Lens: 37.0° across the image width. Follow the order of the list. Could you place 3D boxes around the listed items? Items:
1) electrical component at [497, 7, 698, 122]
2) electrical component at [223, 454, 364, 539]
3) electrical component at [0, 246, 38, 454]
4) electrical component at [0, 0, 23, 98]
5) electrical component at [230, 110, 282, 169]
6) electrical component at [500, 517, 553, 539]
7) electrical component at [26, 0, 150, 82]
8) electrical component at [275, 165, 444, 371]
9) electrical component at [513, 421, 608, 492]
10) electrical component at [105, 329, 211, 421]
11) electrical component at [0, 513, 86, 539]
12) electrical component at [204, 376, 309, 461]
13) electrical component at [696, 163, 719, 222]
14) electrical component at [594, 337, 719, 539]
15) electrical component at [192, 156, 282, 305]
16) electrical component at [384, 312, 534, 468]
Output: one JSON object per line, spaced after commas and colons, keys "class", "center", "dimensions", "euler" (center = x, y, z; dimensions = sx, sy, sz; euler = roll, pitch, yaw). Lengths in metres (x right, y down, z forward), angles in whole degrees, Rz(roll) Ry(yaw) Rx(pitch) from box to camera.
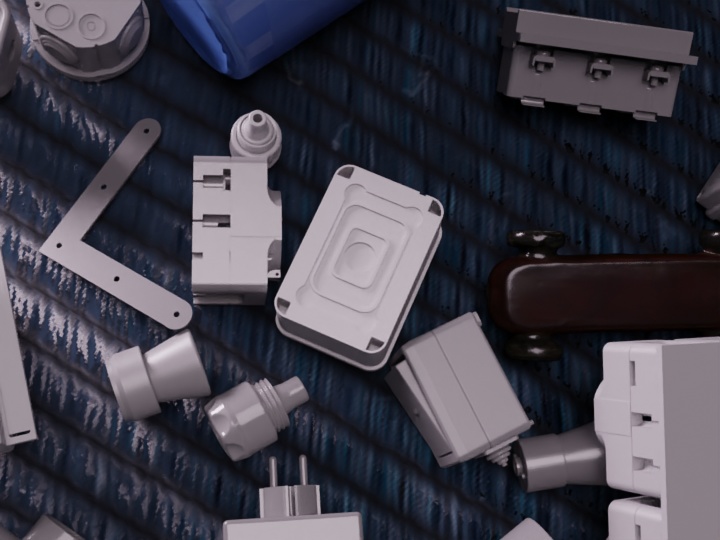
{"class": "electrical component", "center": [0.161, -0.143, 0.753], "dimensions": [0.121, 0.078, 0.063], "euler": [6, 104, -6]}
{"class": "electrical component", "center": [-0.043, 0.152, 0.661], "dimensions": [0.083, 0.047, 0.075], "euler": [-2, 76, -8]}
{"class": "electrical component", "center": [-0.245, 0.054, 0.652], "dimensions": [0.079, 0.063, 0.121], "euler": [-13, 78, -11]}
{"class": "electrical component", "center": [-0.274, -0.149, 0.702], "dimensions": [0.095, 0.059, 0.053], "euler": [10, 75, -5]}
{"class": "electrical component", "center": [-0.069, -0.089, 0.713], "dimensions": [0.035, 0.061, 0.035], "euler": [2, 75, -7]}
{"class": "electrical component", "center": [0.105, 0.210, 0.638], "dimensions": [0.060, 0.108, 0.108], "euler": [-31, 82, -7]}
{"class": "electrical component", "center": [-0.183, -0.172, 0.725], "dimensions": [0.080, 0.051, 0.080], "euler": [2, 75, -7]}
{"class": "electrical component", "center": [0.000, 0.000, 0.697], "dimensions": [0.078, 0.057, 0.113], "euler": [23, 74, 7]}
{"class": "electrical component", "center": [0.132, 0.122, 0.696], "dimensions": [0.065, 0.044, 0.044], "euler": [-8, 77, -5]}
{"class": "electrical component", "center": [-0.126, 0.066, 0.674], "dimensions": [0.055, 0.045, 0.045], "euler": [-19, 79, -11]}
{"class": "electrical component", "center": [-0.208, 0.177, 0.635], "dimensions": [0.079, 0.043, 0.077], "euler": [35, 74, 2]}
{"class": "electrical component", "center": [-0.063, 0.089, 0.677], "dimensions": [0.062, 0.043, 0.043], "euler": [-28, 81, -15]}
{"class": "electrical component", "center": [0.297, -0.079, 0.750], "dimensions": [0.057, 0.078, 0.113], "euler": [37, 74, 0]}
{"class": "electrical component", "center": [0.207, 0.136, 0.662], "dimensions": [0.105, 0.060, 0.186], "euler": [-1, 88, -28]}
{"class": "electrical component", "center": [-0.080, -0.025, 0.700], "dimensions": [0.056, 0.050, 0.089], "euler": [0, 76, -7]}
{"class": "electrical component", "center": [0.062, 0.085, 0.685], "dimensions": [0.061, 0.061, 0.096], "euler": [-25, 80, -12]}
